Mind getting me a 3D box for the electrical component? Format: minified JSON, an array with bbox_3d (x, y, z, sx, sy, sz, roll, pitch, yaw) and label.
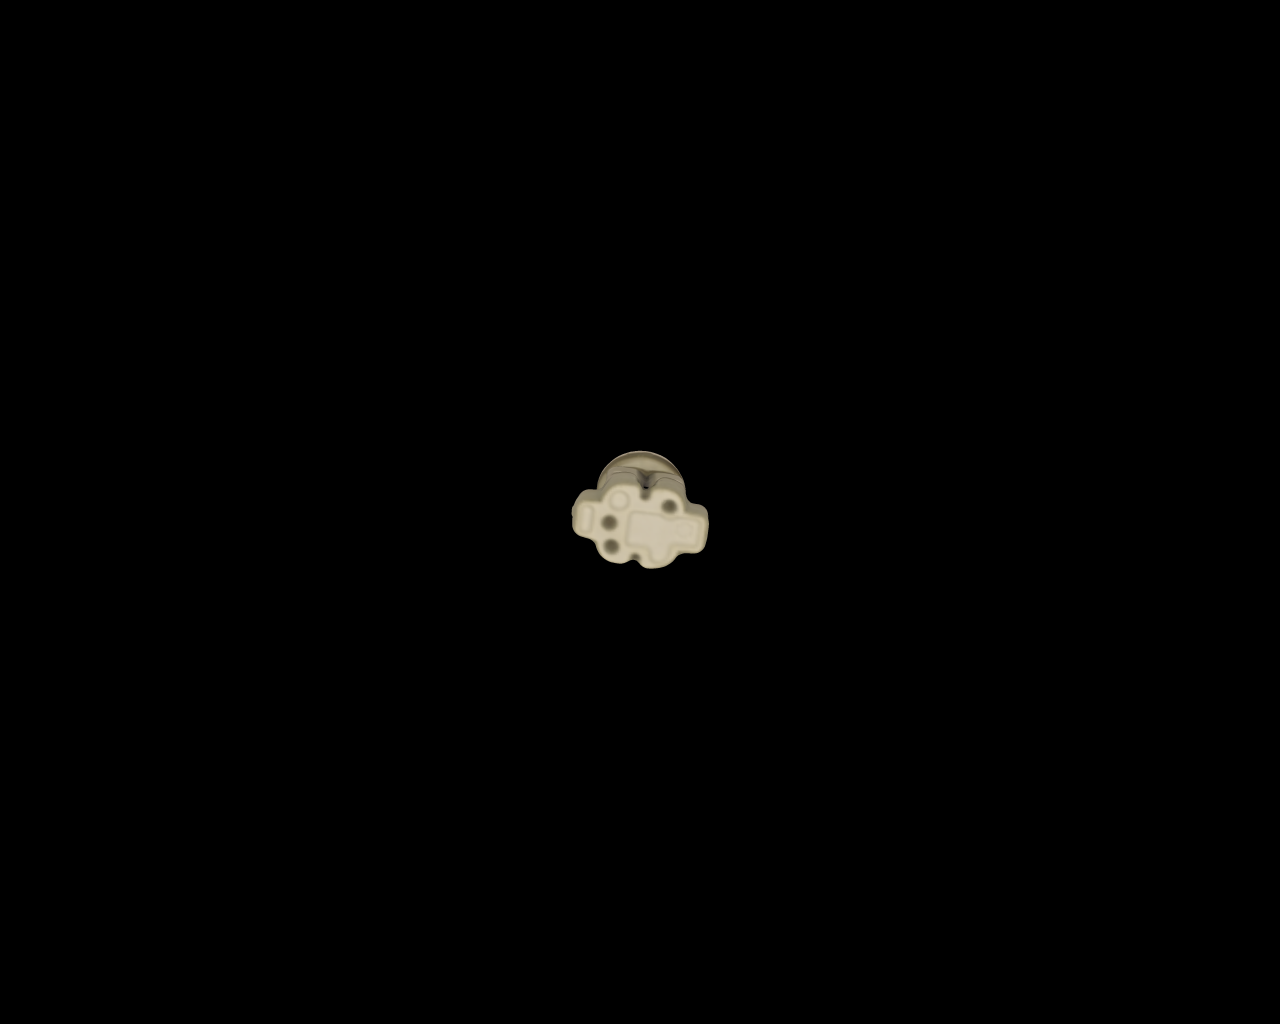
[{"bbox_3d":[0.001,-0.003,0.650,0.078,0.058,0.057,8,24,-3],"label":"electrical component"}]
